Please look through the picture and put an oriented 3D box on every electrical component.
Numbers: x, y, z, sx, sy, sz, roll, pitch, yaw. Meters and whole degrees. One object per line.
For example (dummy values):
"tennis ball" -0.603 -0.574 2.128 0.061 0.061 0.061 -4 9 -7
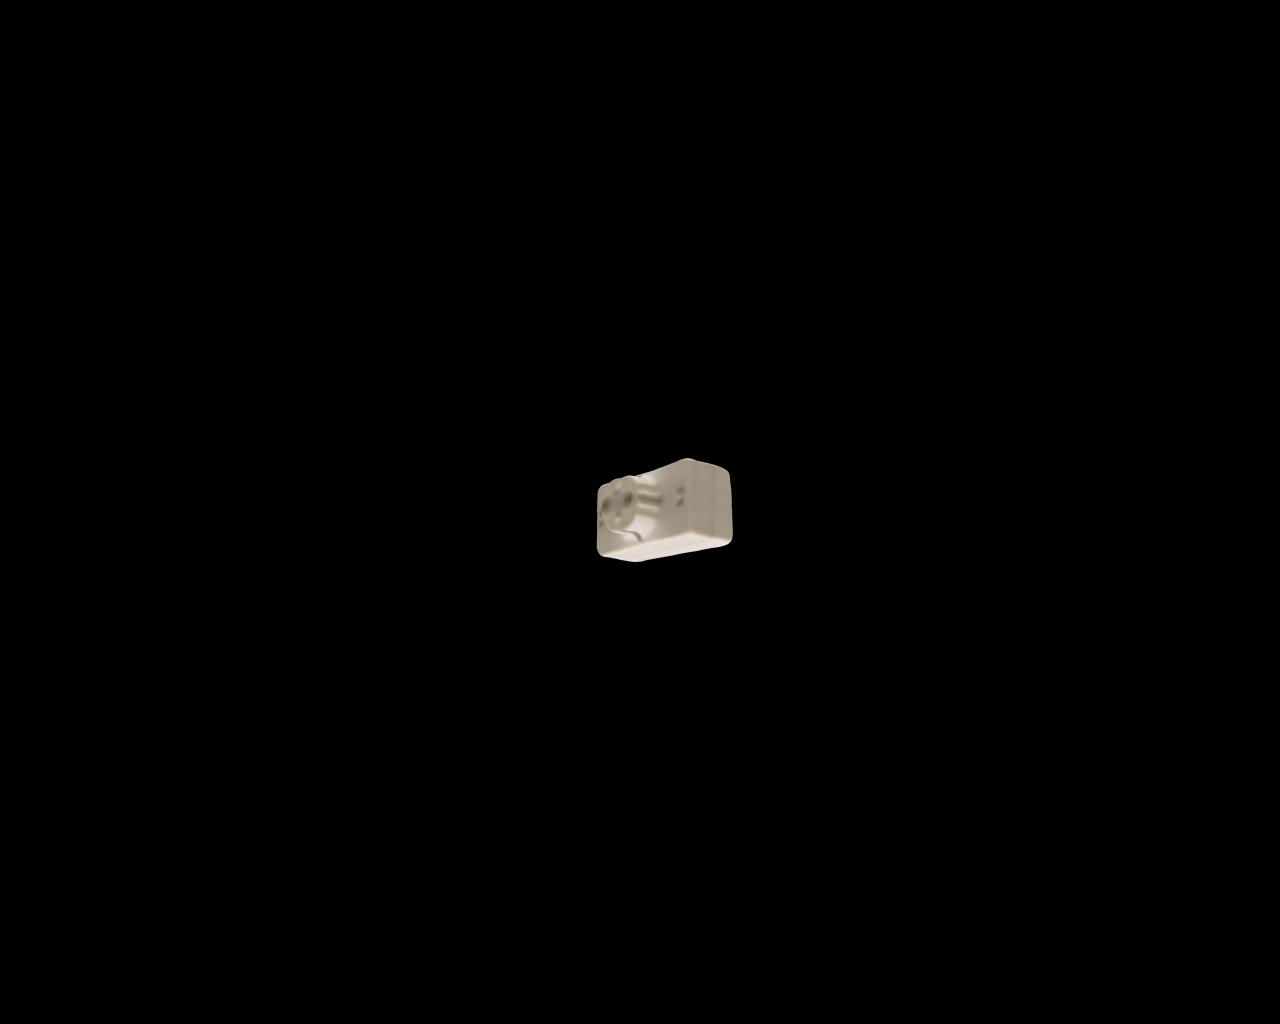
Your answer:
"electrical component" 0.001 -0.003 0.650 0.076 0.047 0.083 14 -20 -42
